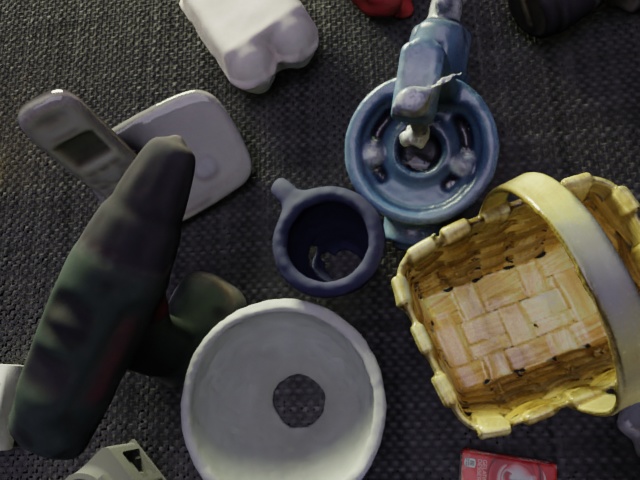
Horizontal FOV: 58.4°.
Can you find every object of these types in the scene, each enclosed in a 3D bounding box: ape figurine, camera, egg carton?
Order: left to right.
[{"bbox_3d":[-0.072,-0.226,0.585,0.107,0.069,0.150,-34,72,0],"label":"egg carton"},{"bbox_3d":[0.059,-0.269,0.561,0.076,0.092,0.078,21,80,15],"label":"ape figurine"},{"bbox_3d":[0.234,-0.265,0.524,0.137,0.101,0.143,-36,72,0],"label":"camera"}]

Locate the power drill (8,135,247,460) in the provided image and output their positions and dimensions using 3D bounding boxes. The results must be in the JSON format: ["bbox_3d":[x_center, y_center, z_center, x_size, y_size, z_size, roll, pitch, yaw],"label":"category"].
[{"bbox_3d":[-0.132,0.053,0.449,0.075,0.209,0.230,25,81,16],"label":"power drill"}]

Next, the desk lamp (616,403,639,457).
[{"bbox_3d":[0.266,0.122,0.357,0.117,0.214,0.203,19,80,15],"label":"desk lamp"}]

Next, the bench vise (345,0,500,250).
[{"bbox_3d":[0.072,-0.112,0.450,0.121,0.220,0.207,-9,74,8],"label":"bench vise"}]

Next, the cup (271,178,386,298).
[{"bbox_3d":[0.005,0.002,0.498,0.092,0.095,0.117,-42,72,-2],"label":"cup"}]

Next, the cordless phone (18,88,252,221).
[{"bbox_3d":[-0.153,-0.086,0.502,0.147,0.185,0.094,-31,72,1],"label":"cordless phone"}]

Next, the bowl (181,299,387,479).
[{"bbox_3d":[-0.025,0.137,0.478,0.167,0.075,0.167,-2,75,10],"label":"bowl"}]
